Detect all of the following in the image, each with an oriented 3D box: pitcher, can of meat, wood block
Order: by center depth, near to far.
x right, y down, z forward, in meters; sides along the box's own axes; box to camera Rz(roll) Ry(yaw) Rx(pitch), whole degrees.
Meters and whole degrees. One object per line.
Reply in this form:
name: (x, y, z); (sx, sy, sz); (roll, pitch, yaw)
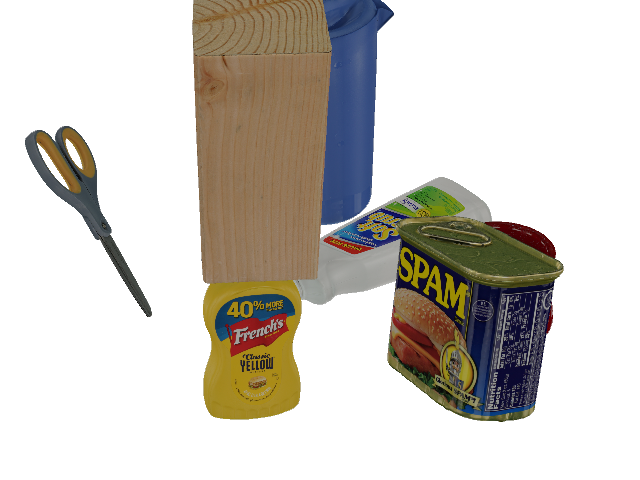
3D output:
can of meat: (0.080, 0.041, 0.583); (0.057, 0.084, 0.102); (-4, 20, -26)
wood block: (-0.045, -0.073, 0.781); (0.090, 0.206, 0.090); (-2, 43, -5)
pitcher: (-0.013, -0.137, 1.111); (0.149, 0.243, 0.144); (16, 43, 23)

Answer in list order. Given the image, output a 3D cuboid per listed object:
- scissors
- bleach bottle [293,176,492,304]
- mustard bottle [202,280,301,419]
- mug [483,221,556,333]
scissors: (-0.209, -0.028, 1.016); (0.016, 0.201, 0.096); (-24, 26, 20)
bleach bottle: (0.065, 0.012, 1.192); (0.250, 0.068, 0.103); (-26, 41, -24)
mustard bottle: (-0.067, 0.080, 1.046); (0.096, 0.192, 0.058); (-4, 22, -13)
mug: (0.165, 0.046, 0.945); (0.093, 0.081, 0.117); (-17, 35, -25)
